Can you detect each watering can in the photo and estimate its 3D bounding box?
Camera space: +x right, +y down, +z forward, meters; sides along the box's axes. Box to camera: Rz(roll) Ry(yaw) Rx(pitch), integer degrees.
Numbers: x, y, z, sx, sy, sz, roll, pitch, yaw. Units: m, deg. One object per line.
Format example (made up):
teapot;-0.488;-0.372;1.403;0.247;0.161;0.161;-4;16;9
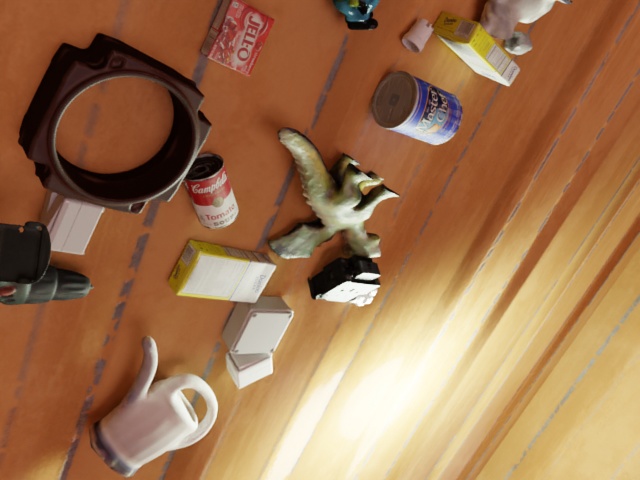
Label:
watering can;-0.323;0.317;0.959;0.226;0.106;0.340;-33;137;-13

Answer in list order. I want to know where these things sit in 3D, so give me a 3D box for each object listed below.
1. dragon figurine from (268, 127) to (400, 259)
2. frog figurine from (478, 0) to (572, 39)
dragon figurine;0.003;-0.048;0.956;0.407;0.124;0.240;22;114;-45
frog figurine;0.358;-0.442;0.959;0.138;0.124;0.157;-2;159;-47
